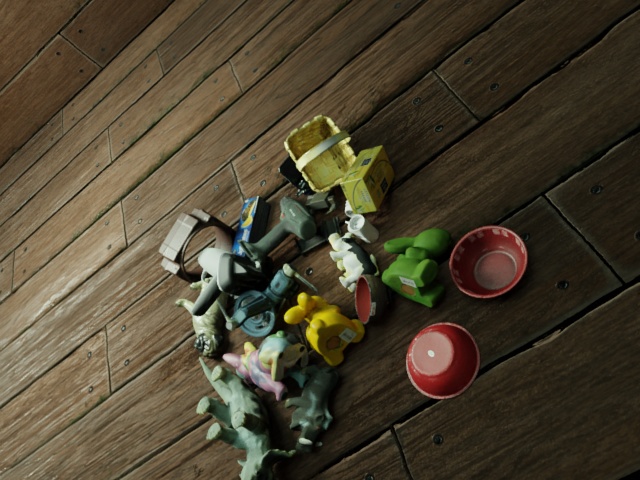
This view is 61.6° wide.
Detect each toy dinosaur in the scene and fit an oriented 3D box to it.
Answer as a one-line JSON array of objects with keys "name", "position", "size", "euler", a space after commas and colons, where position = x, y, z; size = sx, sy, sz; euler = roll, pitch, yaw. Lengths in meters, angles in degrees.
[{"name": "toy dinosaur", "position": [-0.172, 0.413, 1.244], "size": [0.131, 0.192, 0.405], "euler": [-44, 31, 4]}]

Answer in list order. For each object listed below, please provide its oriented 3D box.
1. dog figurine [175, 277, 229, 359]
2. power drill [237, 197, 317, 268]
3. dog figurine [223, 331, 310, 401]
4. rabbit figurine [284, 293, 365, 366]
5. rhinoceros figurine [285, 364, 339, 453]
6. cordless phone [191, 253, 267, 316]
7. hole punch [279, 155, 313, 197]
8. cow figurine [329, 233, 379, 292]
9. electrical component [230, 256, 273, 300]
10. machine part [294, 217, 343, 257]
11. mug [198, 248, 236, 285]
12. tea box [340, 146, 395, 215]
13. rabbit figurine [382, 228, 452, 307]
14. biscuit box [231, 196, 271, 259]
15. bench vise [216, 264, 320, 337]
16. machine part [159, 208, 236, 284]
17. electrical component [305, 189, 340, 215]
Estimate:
[{"name": "dog figurine", "position": [-0.289, 0.212, 1.486], "size": [0.172, 0.121, 0.191], "euler": [-49, 58, 16]}, {"name": "power drill", "position": [-0.117, -0.025, 1.457], "size": [0.207, 0.085, 0.232], "euler": [-34, 30, -14]}, {"name": "dog figurine", "position": [-0.137, 0.281, 1.284], "size": [0.219, 0.191, 0.108], "euler": [17, 31, 39]}, {"name": "rabbit figurine", "position": [-0.004, 0.190, 1.259], "size": [0.122, 0.162, 0.173], "euler": [-55, 28, 14]}, {"name": "rhinoceros figurine", "position": [-0.012, 0.374, 1.199], "size": [0.112, 0.073, 0.190], "euler": [10, 69, 29]}, {"name": "cordless phone", "position": [-0.240, 0.129, 1.379], "size": [0.089, 0.146, 0.184], "euler": [40, 95, 25]}, {"name": "hole punch", "position": [-0.042, -0.198, 1.550], "size": [0.116, 0.092, 0.142], "euler": [43, 88, 8]}, {"name": "cow figurine", "position": [0.081, 0.038, 1.321], "size": [0.098, 0.068, 0.167], "euler": [-29, 54, 13]}, {"name": "electrical component", "position": [-0.193, 0.112, 1.490], "size": [0.134, 0.058, 0.115], "euler": [-24, 51, 24]}, {"name": "machine part", "position": [-0.003, -0.004, 1.430], "size": [0.139, 0.039, 0.084], "euler": [-26, 57, 21]}, {"name": "mug", "position": [-0.289, 0.073, 1.483], "size": [0.107, 0.080, 0.109], "euler": [23, 81, 36]}, {"name": "tea box", "position": [0.122, -0.151, 1.337], "size": [0.068, 0.098, 0.170], "euler": [-10, 33, 32]}, {"name": "rabbit figurine", "position": [0.226, 0.047, 1.201], "size": [0.159, 0.121, 0.170], "euler": [8, 52, 46]}, {"name": "biscuit box", "position": [-0.203, -0.025, 1.573], "size": [0.059, 0.062, 0.202], "euler": [-8, 60, 34]}, {"name": "bench vise", "position": [-0.144, 0.161, 1.324], "size": [0.223, 0.240, 0.129], "euler": [-43, 80, 25]}, {"name": "machine part", "position": [-0.345, 0.027, 1.553], "size": [0.087, 0.201, 0.201], "euler": [24, 80, 38]}, {"name": "electrical component", "position": [0.006, -0.101, 1.478], "size": [0.102, 0.045, 0.078], "euler": [-13, 29, 28]}]
